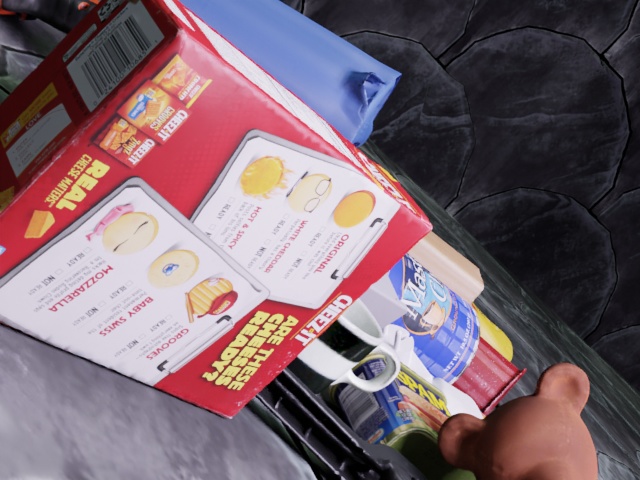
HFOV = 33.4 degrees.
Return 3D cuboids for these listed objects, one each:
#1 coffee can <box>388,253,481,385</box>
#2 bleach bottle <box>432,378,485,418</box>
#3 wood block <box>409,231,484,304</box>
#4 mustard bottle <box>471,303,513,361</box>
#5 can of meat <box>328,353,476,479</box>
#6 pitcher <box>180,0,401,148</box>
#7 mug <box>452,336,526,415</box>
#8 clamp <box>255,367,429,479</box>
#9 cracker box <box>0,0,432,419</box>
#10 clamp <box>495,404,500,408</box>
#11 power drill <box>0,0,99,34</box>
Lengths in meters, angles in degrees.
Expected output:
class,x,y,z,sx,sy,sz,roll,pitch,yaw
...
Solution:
class,x,y,z,sx,sy,sz,roll,pitch,yaw
coffee can,0.058,0.062,0.931,0.140,0.103,0.103,39,12,-32
bleach bottle,0.155,0.199,0.888,0.251,0.068,0.102,42,11,-3
wood block,0.069,0.011,1.163,0.206,0.090,0.090,38,12,-4
mustard bottle,0.164,0.084,1.359,0.191,0.058,0.096,47,7,-18
can of meat,0.063,0.140,0.771,0.102,0.057,0.084,38,14,-34
pitcher,-0.056,-0.163,1.032,0.243,0.149,0.145,35,22,2
mug,0.139,0.128,1.021,0.081,0.093,0.117,42,21,14
clamp,0.040,0.160,0.643,0.209,0.036,0.165,41,11,-39
cracker box,-0.068,-0.011,0.539,0.213,0.164,0.072,33,17,-48
clamp,0.180,0.191,1.090,0.172,0.039,0.120,51,15,30
power drill,-0.194,-0.191,0.908,0.188,0.057,0.184,22,17,8
